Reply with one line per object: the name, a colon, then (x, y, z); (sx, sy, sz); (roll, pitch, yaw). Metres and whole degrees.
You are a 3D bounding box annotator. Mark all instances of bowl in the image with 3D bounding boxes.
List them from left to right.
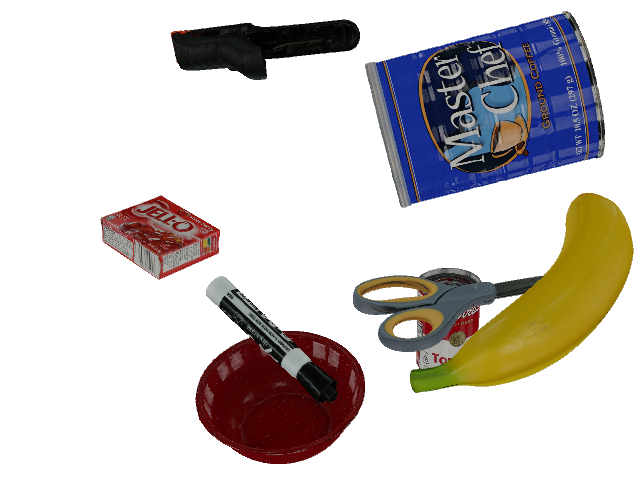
bowl: (-0.035, 0.160, 1.020); (0.162, 0.055, 0.162); (-4, 37, 3)

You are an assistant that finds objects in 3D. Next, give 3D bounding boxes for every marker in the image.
marker: (-0.032, 0.067, 0.720); (0.121, 0.020, 0.020); (40, 21, 27)

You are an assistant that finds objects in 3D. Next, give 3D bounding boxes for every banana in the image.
banana: (0.125, 0.021, 0.562); (0.070, 0.037, 0.197); (12, 35, 37)

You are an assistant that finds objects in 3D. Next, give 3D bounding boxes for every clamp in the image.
clamp: (-0.054, -0.160, 0.875); (0.120, 0.039, 0.172); (-16, 22, -35)

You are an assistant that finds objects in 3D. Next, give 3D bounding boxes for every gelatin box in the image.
gelatin box: (-0.150, -0.005, 0.996); (0.089, 0.030, 0.073); (30, 38, 35)

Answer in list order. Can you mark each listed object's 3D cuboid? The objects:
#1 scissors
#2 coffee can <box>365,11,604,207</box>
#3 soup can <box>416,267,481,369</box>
scissors: (0.127, 0.055, 0.868); (0.202, 0.016, 0.096); (0, 36, 1)
coffee can: (0.110, -0.089, 0.730); (0.140, 0.103, 0.103); (-14, -1, 5)
soup can: (0.136, 0.090, 1.146); (0.068, 0.102, 0.068); (-1, 25, 0)
